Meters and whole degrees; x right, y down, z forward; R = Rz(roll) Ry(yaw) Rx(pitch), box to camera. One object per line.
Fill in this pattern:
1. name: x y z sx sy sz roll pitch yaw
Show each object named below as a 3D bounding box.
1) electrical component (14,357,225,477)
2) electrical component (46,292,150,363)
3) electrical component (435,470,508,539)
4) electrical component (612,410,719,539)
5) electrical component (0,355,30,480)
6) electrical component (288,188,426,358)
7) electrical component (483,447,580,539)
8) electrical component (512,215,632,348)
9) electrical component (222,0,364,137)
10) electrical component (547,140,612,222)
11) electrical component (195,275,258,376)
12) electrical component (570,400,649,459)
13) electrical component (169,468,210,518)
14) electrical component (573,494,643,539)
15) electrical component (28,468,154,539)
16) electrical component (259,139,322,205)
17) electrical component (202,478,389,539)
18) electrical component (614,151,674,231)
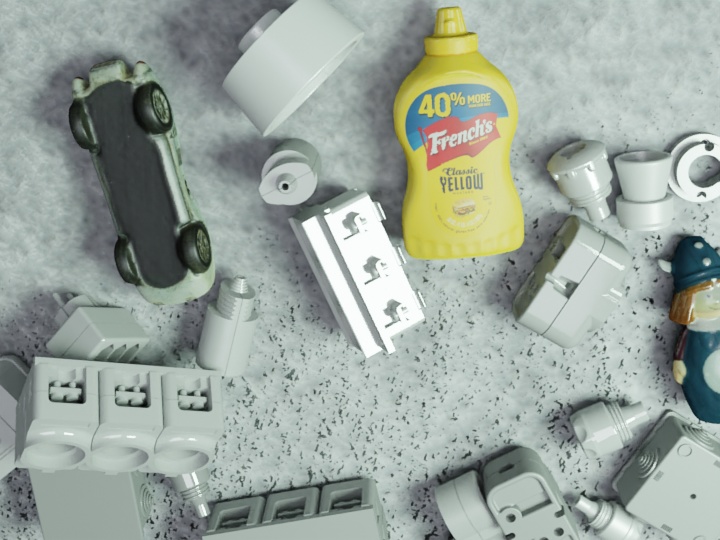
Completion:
1. electrical component: -0.195 0.124 0.868 0.150 0.061 0.089 7 144 -24
2. electrical component: -0.229 0.047 0.898 0.047 0.066 0.076 -47 71 14
3. electrical component: 0.100 0.250 0.950 0.074 0.052 0.138 -28 104 10
4. electrical component: 0.281 0.184 0.925 0.100 0.048 0.099 31 106 -7
5. electrical component: -0.321 0.137 0.929 0.113 0.057 0.078 -39 102 13
6. electrical component: 0.000 0.000 0.869 0.063 0.079 0.121 -28 105 -12
7. electrical component: 0.148 0.205 0.931 0.054 0.059 0.095 -28 104 10
8. electrical component: 0.174 0.012 0.872 0.059 0.053 0.095 30 106 -7
9. electrical component: -0.056 -0.159 0.803 0.060 0.108 0.108 45 104 -5
10. electrical component: 0.180 -0.069 0.853 0.048 0.048 0.062 -24 112 9
11. electrical component: -0.108 0.043 0.899 0.043 0.043 0.081 14 107 -2
12. electrical component: 0.214 0.131 0.914 0.062 0.043 0.043 -25 105 8
13. electrical component: -0.148 0.187 0.945 0.035 0.035 0.061 -20 93 8
14. electrical component: 0.216 0.218 0.945 0.061 0.035 0.035 32 106 -6
15. electrical component: -0.236 0.191 0.947 0.100 0.048 0.099 -5 107 4
16. electrical component: -0.054 -0.074 0.840 0.043 0.081 0.043 1 107 2
17. electrical component: -0.052 0.245 0.950 0.150 0.061 0.089 -11 107 5
18. electrical component: 0.225 -0.063 0.852 0.045 0.045 0.055 -5 107 4
